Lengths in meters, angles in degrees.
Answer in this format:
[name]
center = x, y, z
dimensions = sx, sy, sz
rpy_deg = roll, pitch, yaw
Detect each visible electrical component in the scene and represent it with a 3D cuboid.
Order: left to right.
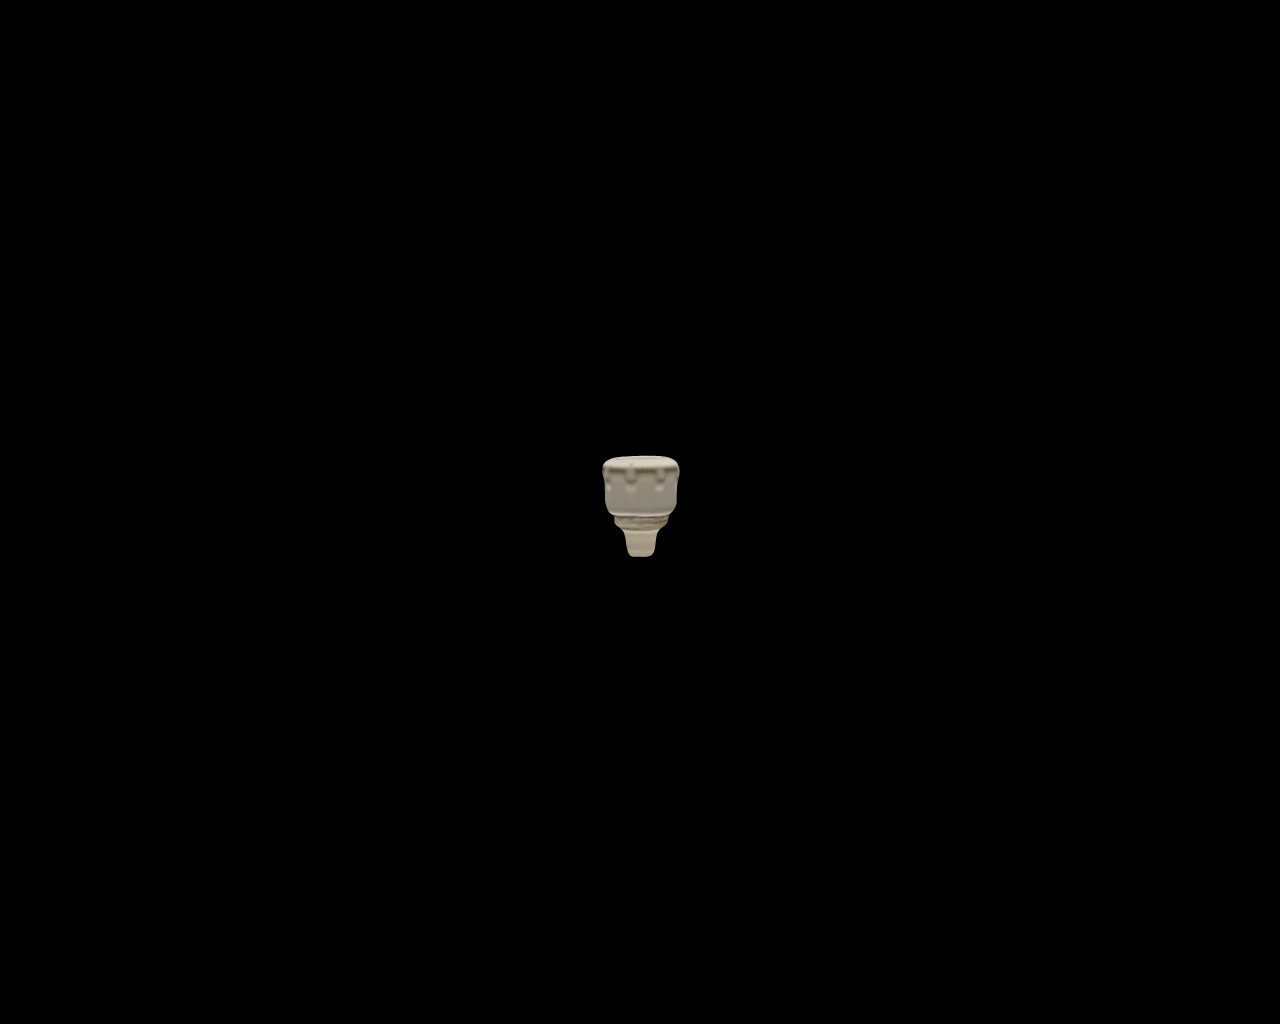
[electrical component]
center = 0.001, -0.003, 0.650
dimensions = 0.048, 0.062, 0.048
rpy_deg = 0, 7, 0
